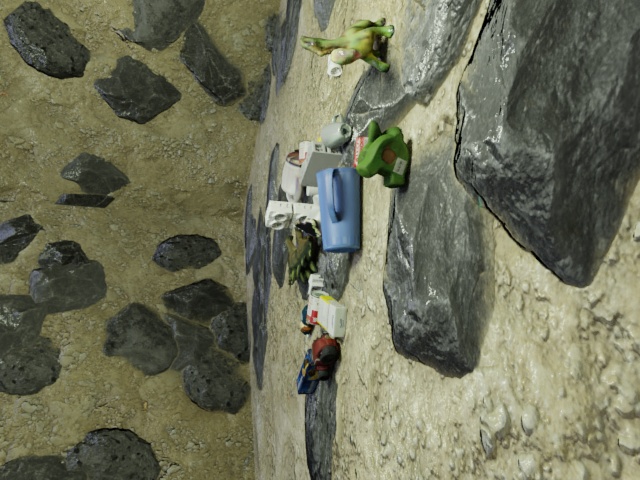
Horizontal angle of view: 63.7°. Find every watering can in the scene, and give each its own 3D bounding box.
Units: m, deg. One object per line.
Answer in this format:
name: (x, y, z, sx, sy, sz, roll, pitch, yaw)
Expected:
watering can: (-0.121, -0.287, 2.278, 0.354, 0.104, 0.220, -116, 35, -62)

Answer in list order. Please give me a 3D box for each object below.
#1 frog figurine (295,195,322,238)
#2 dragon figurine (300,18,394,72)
frog figurine: (0.006, -0.091, 1.816, 0.162, 0.122, 0.135, -53, 3, -28)
dragon figurine: (0.064, -0.564, 1.442, 0.419, 0.243, 0.119, -111, 24, -54)
